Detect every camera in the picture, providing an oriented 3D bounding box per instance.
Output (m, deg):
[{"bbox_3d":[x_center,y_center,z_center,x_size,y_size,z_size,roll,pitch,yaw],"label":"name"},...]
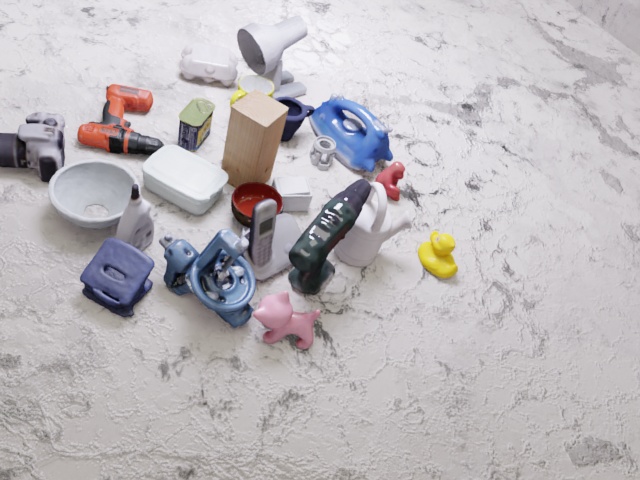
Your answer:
[{"bbox_3d":[-0.592,-0.199,1.159,0.137,0.101,0.143,-1,51,-20],"label":"camera"}]

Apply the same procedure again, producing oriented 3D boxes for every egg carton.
[{"bbox_3d":[-0.292,-0.463,1.512,0.150,0.069,0.107,5,49,-15],"label":"egg carton"}]

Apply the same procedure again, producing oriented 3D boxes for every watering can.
[{"bbox_3d":[0.107,-0.041,1.203,0.173,0.194,0.100,-15,57,-29],"label":"watering can"}]

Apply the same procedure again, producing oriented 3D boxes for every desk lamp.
[{"bbox_3d":[-0.118,-0.471,1.481,0.204,0.213,0.117,-28,64,-35],"label":"desk lamp"}]

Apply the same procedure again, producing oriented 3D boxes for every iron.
[{"bbox_3d":[0.076,-0.292,1.444,0.258,0.141,0.119,42,50,18],"label":"iron"}]

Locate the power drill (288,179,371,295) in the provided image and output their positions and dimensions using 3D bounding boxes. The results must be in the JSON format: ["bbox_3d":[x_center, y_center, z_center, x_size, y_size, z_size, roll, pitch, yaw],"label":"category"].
[{"bbox_3d":[0.010,0.004,1.121,0.075,0.208,0.230,33,48,10],"label":"power drill"}]

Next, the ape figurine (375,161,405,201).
[{"bbox_3d":[0.178,-0.151,1.392,0.076,0.092,0.078,29,48,6],"label":"ape figurine"}]

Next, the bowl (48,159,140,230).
[{"bbox_3d":[-0.440,-0.078,1.126,0.167,0.074,0.167,10,48,-11],"label":"bowl"}]

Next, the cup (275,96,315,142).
[{"bbox_3d":[-0.074,-0.296,1.427,0.118,0.095,0.091,-13,56,-28],"label":"cup"}]

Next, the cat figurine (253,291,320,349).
[{"bbox_3d":[-0.062,0.138,1.043,0.128,0.117,0.067,8,49,-13],"label":"cat figurine"}]

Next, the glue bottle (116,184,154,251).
[{"bbox_3d":[-0.342,-0.041,1.062,0.037,0.173,0.078,34,48,11],"label":"glue bottle"}]

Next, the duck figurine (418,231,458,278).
[{"bbox_3d":[0.274,0.026,1.278,0.078,0.086,0.104,-21,60,-32],"label":"duck figurine"}]

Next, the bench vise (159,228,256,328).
[{"bbox_3d":[-0.201,0.046,1.004,0.207,0.219,0.121,21,47,-1],"label":"bench vise"}]

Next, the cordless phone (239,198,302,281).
[{"bbox_3d":[-0.088,-0.019,1.122,0.094,0.185,0.148,42,51,18],"label":"cordless phone"}]

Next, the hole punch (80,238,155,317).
[{"bbox_3d":[-0.359,0.066,1.020,0.108,0.091,0.101,28,47,5],"label":"hole punch"}]
